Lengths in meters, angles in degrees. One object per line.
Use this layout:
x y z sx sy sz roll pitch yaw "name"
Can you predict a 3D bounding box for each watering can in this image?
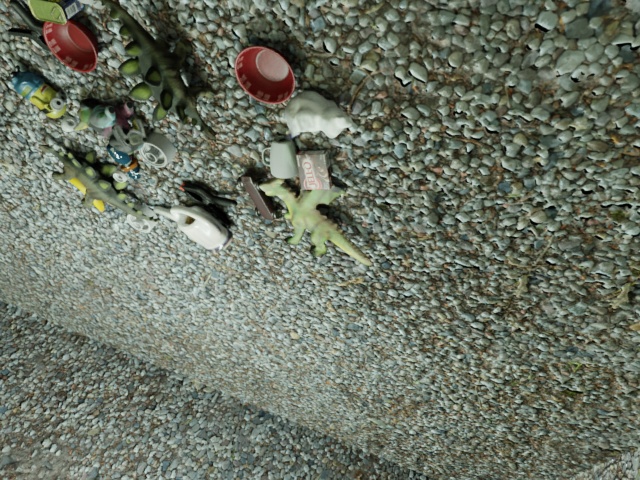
-0.444 -0.054 1.822 0.348 0.105 0.221 9 -28 49 "watering can"

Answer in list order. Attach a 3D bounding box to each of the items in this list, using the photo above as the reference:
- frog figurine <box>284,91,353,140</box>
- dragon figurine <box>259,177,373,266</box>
-0.005 -0.307 1.262 0.139 0.121 0.160 -22 19 -38 "frog figurine"
0.005 -0.079 1.563 0.410 0.237 0.125 22 43 2 "dragon figurine"
